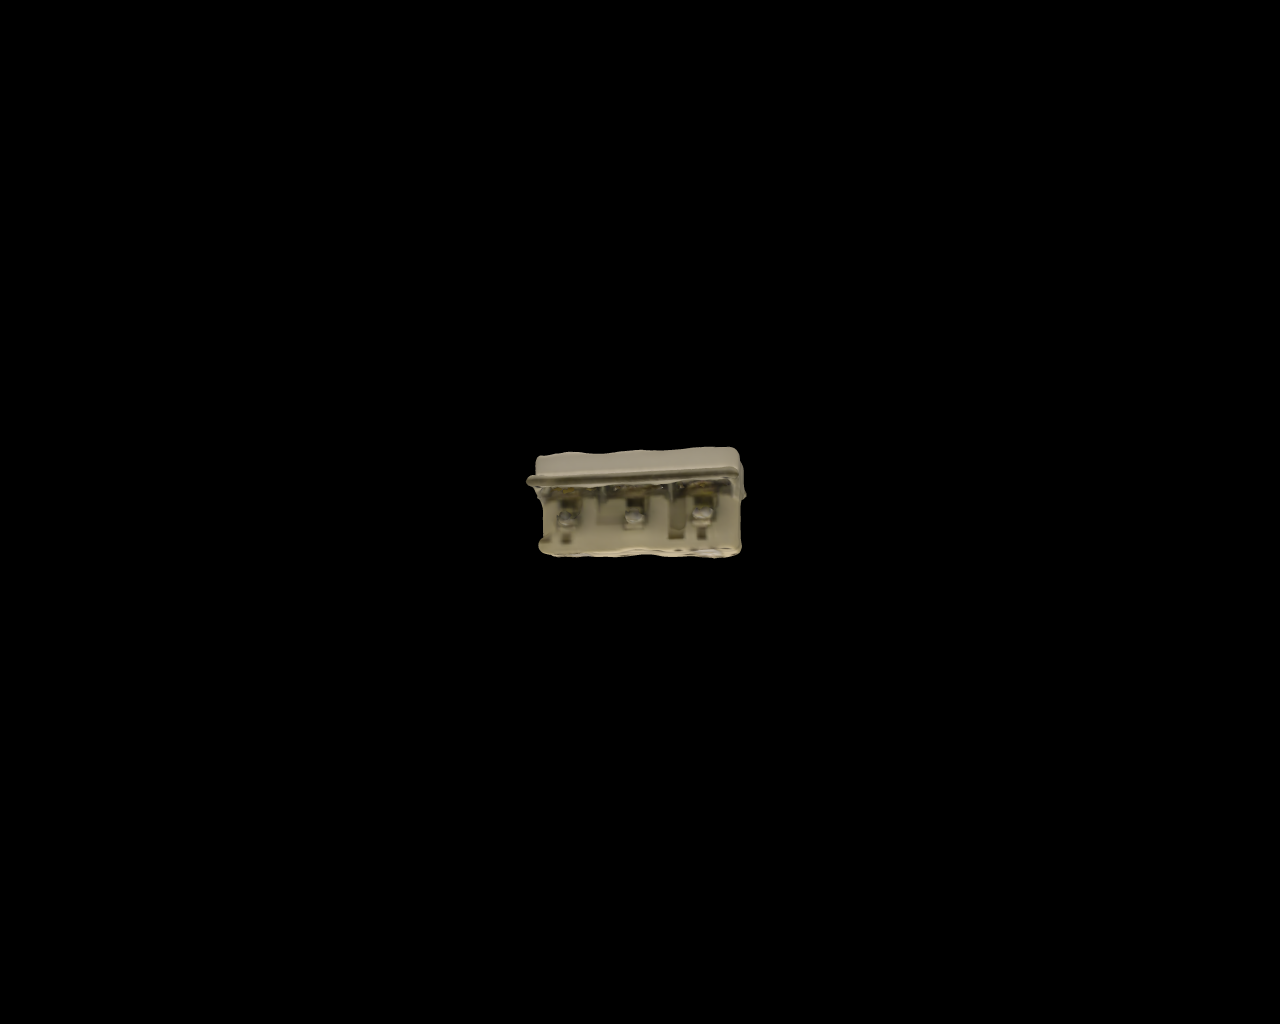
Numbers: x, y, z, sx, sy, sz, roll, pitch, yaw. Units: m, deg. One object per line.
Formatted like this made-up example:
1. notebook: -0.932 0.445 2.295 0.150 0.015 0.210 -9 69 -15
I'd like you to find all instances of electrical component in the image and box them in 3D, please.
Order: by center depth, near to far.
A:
1. electrical component: 0.001 -0.003 0.650 0.121 0.063 0.078 -1 -7 9
